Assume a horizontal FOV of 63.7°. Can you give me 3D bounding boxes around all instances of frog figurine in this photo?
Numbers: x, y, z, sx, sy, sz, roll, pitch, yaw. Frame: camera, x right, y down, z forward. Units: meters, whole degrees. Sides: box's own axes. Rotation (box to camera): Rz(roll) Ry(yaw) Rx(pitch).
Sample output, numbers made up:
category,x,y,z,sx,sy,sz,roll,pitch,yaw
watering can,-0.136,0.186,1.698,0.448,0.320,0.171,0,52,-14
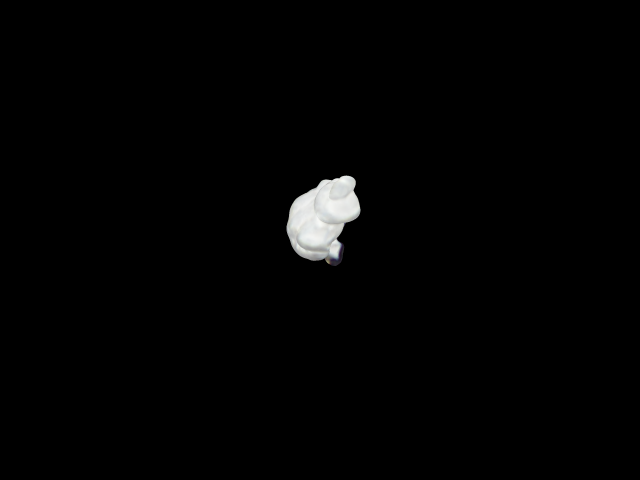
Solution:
category,x,y,z,sx,sy,sz,roll,pitch,yaw
frog figurine,0.003,-0.043,0.850,0.123,0.140,0.156,22,-23,10
